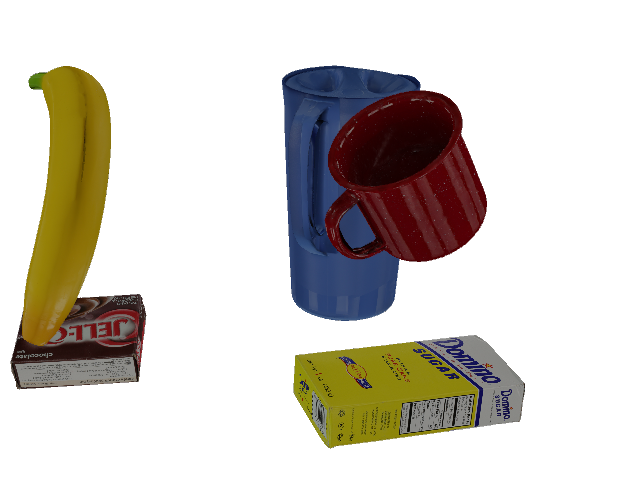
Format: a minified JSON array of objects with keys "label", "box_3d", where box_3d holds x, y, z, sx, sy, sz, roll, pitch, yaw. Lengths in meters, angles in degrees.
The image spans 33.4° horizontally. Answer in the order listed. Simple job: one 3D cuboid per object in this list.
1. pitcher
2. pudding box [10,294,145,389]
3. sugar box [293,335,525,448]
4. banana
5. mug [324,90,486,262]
[{"label":"pitcher","box_3d":[0.021,-0.044,1.057,0.149,0.243,0.145,-6,23,-18]},{"label":"pudding box","box_3d":[-0.221,0.093,0.984,0.113,0.039,0.090,-5,33,-2]},{"label":"sugar box","box_3d":[0.074,0.125,0.909,0.176,0.048,0.093,-7,25,-18]},{"label":"banana","box_3d":[-0.153,-0.036,0.647,0.037,0.198,0.070,15,-35,-31]},{"label":"mug","box_3d":[0.054,-0.032,0.715,0.117,0.081,0.093,-41,41,-12]}]
